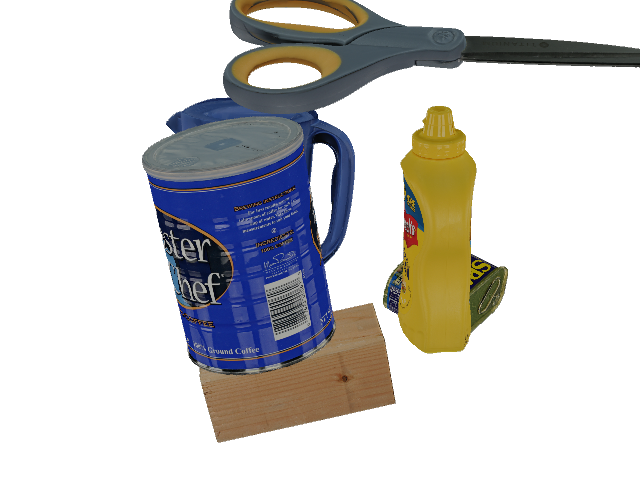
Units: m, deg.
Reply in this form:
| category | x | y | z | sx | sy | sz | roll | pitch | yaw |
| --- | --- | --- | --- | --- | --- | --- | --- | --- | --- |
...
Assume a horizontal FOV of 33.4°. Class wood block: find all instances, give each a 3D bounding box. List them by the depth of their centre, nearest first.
| category | x | y | z | sx | sy | sz | roll | pitch | yaw |
| --- | --- | --- | --- | --- | --- | --- | --- | --- | --- |
| wood block | -0.028 | 0.150 | 1.216 | 0.206 | 0.091 | 0.090 | -12 | 26 | -1 |

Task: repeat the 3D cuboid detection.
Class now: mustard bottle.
| category | x | y | z | sx | sy | sz | roll | pitch | yaw |
| --- | --- | --- | --- | --- | --- | --- | --- | --- | --- |
| mustard bottle | 0.092 | -0.013 | 0.846 | 0.058 | 0.192 | 0.096 | -2 | 26 | -2 |

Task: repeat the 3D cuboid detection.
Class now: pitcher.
| category | x | y | z | sx | sy | sz | roll | pitch | yaw |
| --- | --- | --- | --- | --- | --- | --- | --- | --- | --- |
| pitcher | -0.063 | -0.015 | 1.054 | 0.144 | 0.243 | 0.149 | -9 | 21 | -31 |

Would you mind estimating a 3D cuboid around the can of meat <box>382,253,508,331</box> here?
| category | x | y | z | sx | sy | sz | roll | pitch | yaw |
| --- | --- | --- | --- | --- | --- | --- | --- | --- | --- |
| can of meat | 0.124 | 0.048 | 1.068 | 0.084 | 0.057 | 0.101 | 28 | 44 | 30 |

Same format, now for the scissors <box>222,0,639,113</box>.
| category | x | y | z | sx | sy | sz | roll | pitch | yaw |
| --- | --- | --- | --- | --- | --- | --- | --- | --- | --- |
| scissors | 0.043 | -0.079 | 0.489 | 0.202 | 0.016 | 0.096 | 16 | 49 | 18 |

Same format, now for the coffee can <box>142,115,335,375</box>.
| category | x | y | z | sx | sy | sz | roll | pitch | yaw |
| --- | --- | --- | --- | --- | --- | --- | --- | --- | --- |
| coffee can | -0.051 | 0.001 | 0.695 | 0.103 | 0.140 | 0.103 | -9 | 22 | 3 |
